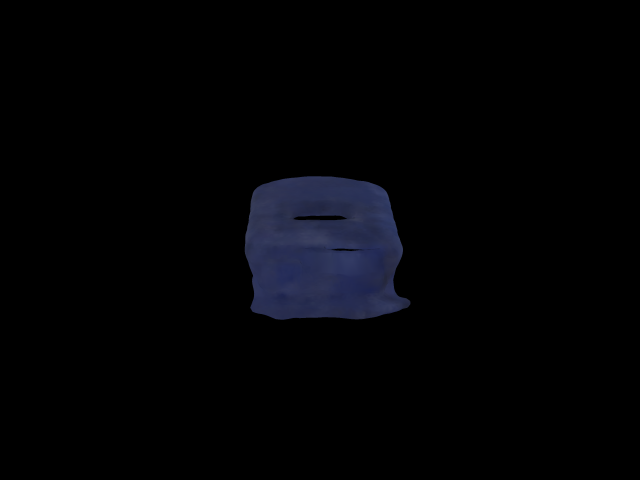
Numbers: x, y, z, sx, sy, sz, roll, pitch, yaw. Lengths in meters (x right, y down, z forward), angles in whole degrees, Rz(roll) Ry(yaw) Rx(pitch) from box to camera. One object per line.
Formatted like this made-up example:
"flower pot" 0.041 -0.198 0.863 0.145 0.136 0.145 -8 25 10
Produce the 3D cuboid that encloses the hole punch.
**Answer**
"hole punch" 0.004 0.001 0.400 0.108 0.091 0.101 0 7 -3
